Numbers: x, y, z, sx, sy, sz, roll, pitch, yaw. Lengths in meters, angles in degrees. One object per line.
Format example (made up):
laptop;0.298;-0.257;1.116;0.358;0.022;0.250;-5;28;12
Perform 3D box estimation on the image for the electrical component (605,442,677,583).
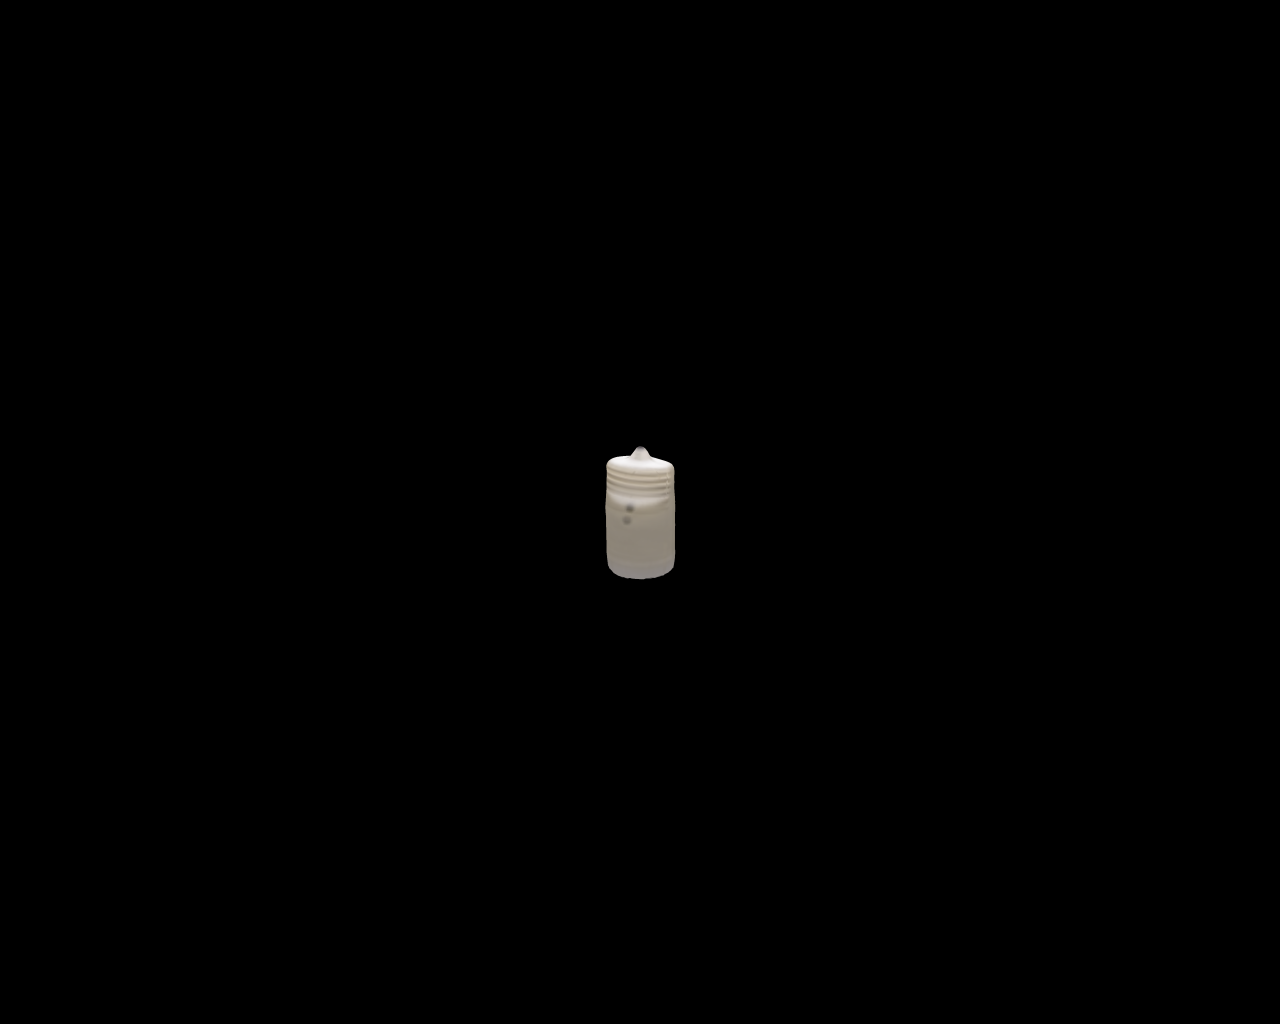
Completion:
electrical component;0.001;-0.003;0.650;0.043;0.080;0.043;0;20;0
